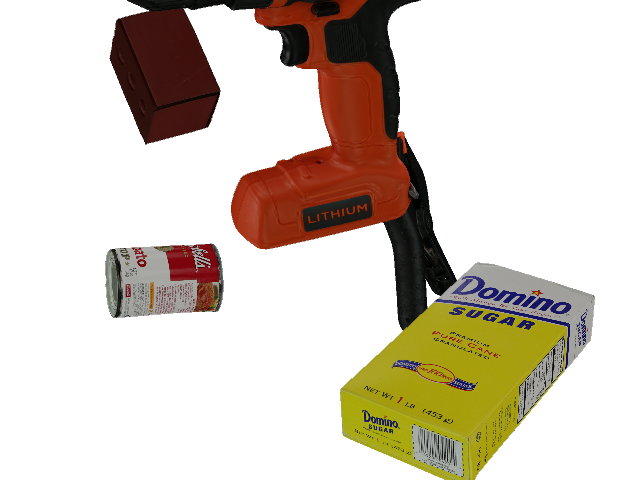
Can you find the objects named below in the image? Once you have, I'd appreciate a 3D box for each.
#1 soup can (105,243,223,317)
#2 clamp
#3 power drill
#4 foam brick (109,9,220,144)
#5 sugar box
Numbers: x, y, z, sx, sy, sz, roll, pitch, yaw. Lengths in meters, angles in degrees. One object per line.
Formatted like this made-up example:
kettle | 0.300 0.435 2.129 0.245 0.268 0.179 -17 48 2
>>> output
soup can | -0.152 0.039 1.034 0.102 0.068 0.069 -3 1 -21
clamp | 0.076 -0.005 0.922 0.039 0.171 0.120 -15 18 20
power drill | -0.014 -0.089 0.573 0.184 0.188 0.057 -12 37 -18
foam brick | -0.112 -0.119 0.765 0.051 0.078 0.053 -18 -18 -23
sugar box | 0.100 0.079 0.696 0.093 0.048 0.176 17 39 31
